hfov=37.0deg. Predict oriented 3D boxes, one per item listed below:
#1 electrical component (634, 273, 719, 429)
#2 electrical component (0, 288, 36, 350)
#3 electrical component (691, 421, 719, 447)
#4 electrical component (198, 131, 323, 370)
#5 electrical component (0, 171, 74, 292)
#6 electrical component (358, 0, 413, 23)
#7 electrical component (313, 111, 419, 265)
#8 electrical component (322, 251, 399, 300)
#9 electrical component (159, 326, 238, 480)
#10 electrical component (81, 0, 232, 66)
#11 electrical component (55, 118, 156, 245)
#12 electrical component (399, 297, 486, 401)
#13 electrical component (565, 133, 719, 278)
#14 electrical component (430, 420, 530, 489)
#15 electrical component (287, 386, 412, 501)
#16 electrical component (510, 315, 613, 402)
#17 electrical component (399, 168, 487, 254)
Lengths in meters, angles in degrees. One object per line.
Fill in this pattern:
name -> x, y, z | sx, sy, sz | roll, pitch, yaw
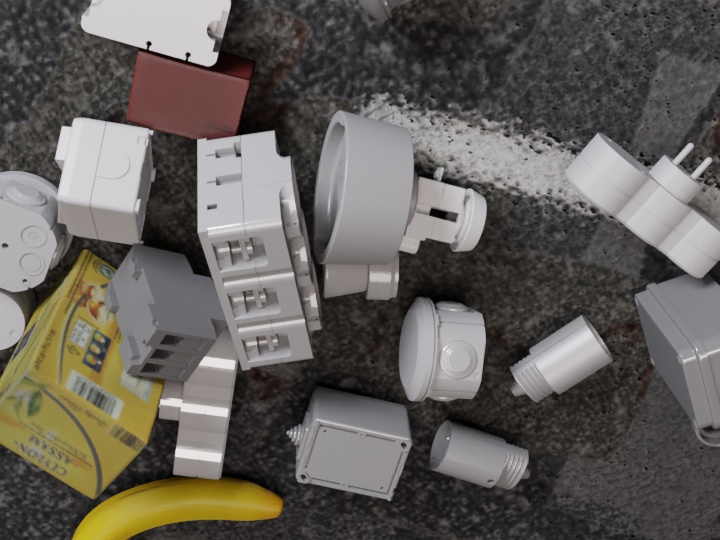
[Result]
electrical component -> 0.259, 0.059, 0.818 | 0.057, 0.113, 0.078 | -20, 115, 3
electrical component -> -0.316, 0.054, 0.811 | 0.138, 0.073, 0.052 | -23, 114, 8
electrical component -> 0.288, 0.116, 0.883 | 0.040, 0.046, 0.040 | -1, 116, -2
electrical component -> -0.067, -0.012, 0.755 | 0.062, 0.089, 0.150 | -8, 139, 1
electrical component -> -0.254, -0.028, 0.788 | 0.080, 0.051, 0.080 | -1, 116, -2
electrical component -> 0.010, -0.206, 0.699 | 0.051, 0.080, 0.080 | -33, 113, 7
electrical component -> 0.007, -0.054, 0.758 | 0.060, 0.108, 0.108 | 7, 115, -13
electrical component -> 0.000, 0.000, 0.816 | 0.055, 0.045, 0.045 | 2, 115, -4
electrical component -> -0.139, 0.101, 0.854 | 0.074, 0.052, 0.138 | 8, 116, -6
electrical component -> -0.133, -0.177, 0.718 | 0.089, 0.055, 0.050 | 14, 114, -10
electrical component -> -0.180, -0.059, 0.756 | 0.061, 0.096, 0.061 | 9, 73, -7
electrical component -> 0.062, 0.062, 0.830 | 0.051, 0.080, 0.080 | 5, 115, -11
electrical component -> 0.226, -0.060, 0.793 | 0.138, 0.052, 0.073 | 33, 110, -17
electrical component -> 0.104, 0.158, 0.897 | 0.081, 0.043, 0.043 | 19, 113, -12
electrical component -> -0.012, 0.136, 0.871 | 0.096, 0.061, 0.061 | 14, 114, -9
electrical component -> 0.156, 0.076, 0.860 | 0.081, 0.043, 0.043 | -35, 112, 14
electrical component -> 0.060, -0.041, 0.796 | 0.055, 0.048, 0.066 | 14, 92, -12
